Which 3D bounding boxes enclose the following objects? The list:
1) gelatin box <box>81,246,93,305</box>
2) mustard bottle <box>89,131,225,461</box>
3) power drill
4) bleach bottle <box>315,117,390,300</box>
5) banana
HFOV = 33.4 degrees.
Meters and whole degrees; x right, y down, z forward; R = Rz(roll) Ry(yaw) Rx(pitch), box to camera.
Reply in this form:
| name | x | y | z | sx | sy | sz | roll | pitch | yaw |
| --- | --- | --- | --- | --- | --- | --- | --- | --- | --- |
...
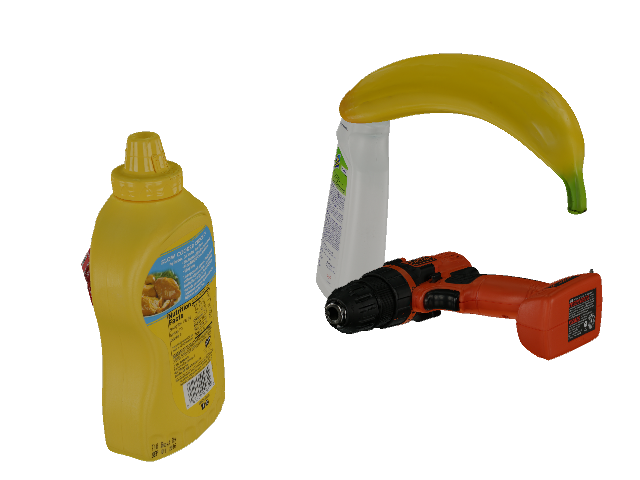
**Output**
| name | x | y | z | sx | sy | sz | roll | pitch | yaw |
| --- | --- | --- | --- | --- | --- | --- | --- | --- | --- |
| gelatin box | -0.165 | 0.009 | 0.877 | 0.030 | 0.073 | 0.089 | 24 | 13 | -26 |
| mustard bottle | -0.098 | 0.029 | 0.641 | 0.058 | 0.192 | 0.096 | 10 | 25 | 25 |
| power drill | 0.121 | 0.051 | 0.880 | 0.188 | 0.057 | 0.184 | 10 | 17 | 39 |
| bleach bottle | 0.045 | -0.052 | 1.232 | 0.068 | 0.251 | 0.103 | -2 | 22 | -20 |
| banana | 0.088 | -0.081 | 0.655 | 0.198 | 0.069 | 0.037 | 28 | 7 | 42 |
